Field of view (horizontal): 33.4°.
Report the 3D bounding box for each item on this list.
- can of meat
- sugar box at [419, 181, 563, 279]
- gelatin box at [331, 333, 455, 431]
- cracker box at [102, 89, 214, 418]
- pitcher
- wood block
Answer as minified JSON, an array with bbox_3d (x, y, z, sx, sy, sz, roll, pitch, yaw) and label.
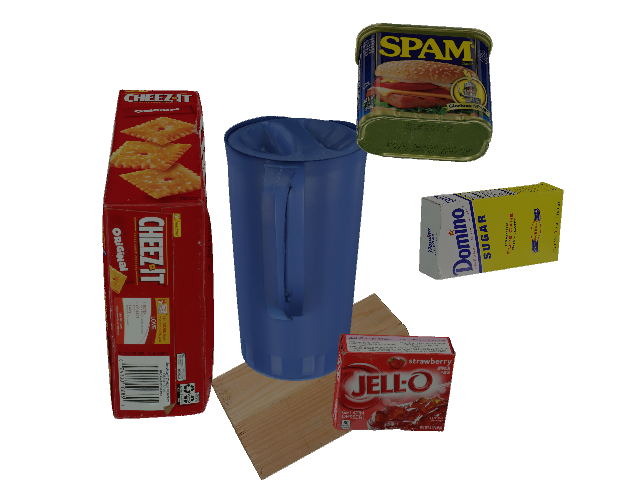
[{"bbox_3d":[0.076,-0.108,0.785,0.102,0.084,0.057,3,-29,-1],"label":"can of meat"},{"bbox_3d":[0.201,-0.012,1.255,0.175,0.093,0.048,-9,19,-28],"label":"sugar box"},{"bbox_3d":[0.056,0.111,0.831,0.089,0.073,0.030,2,27,-5],"label":"gelatin box"},{"bbox_3d":[-0.115,0.001,0.778,0.072,0.164,0.214,-1,27,-6],"label":"cracker box"},{"bbox_3d":[-0.026,0.012,1.015,0.149,0.243,0.145,-16,29,-33],"label":"pitcher"},{"bbox_3d":[-0.001,0.156,1.155,0.206,0.091,0.090,-27,30,-9],"label":"wood block"}]
